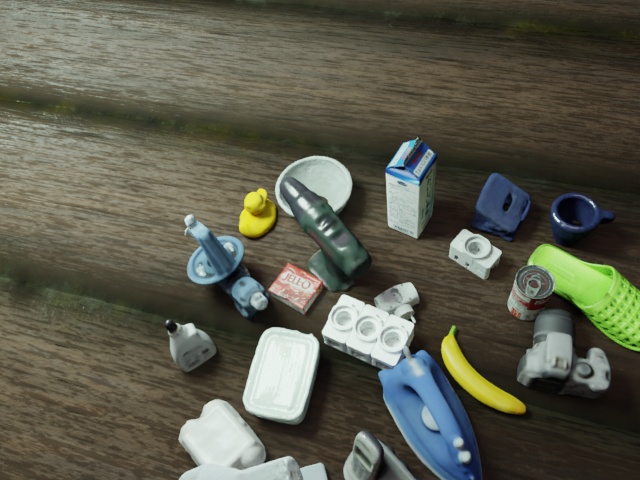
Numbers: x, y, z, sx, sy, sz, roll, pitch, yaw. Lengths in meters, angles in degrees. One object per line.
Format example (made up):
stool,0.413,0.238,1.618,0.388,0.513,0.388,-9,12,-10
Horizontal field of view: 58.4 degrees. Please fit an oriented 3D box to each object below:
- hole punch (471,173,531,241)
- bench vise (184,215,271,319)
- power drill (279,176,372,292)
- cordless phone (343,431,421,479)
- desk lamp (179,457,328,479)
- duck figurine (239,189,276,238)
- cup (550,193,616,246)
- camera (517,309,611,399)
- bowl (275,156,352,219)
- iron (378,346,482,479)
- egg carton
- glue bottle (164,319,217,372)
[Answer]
hole punch,0.373,-0.069,1.167,0.101,0.091,0.109,22,64,20
bench vise,-0.175,0.042,1.099,0.207,0.220,0.121,21,64,20
power drill,0.010,0.004,1.103,0.076,0.209,0.229,-38,61,-15
cordless phone,0.100,0.368,0.879,0.094,0.185,0.147,-41,62,-17
desk lamp,-0.092,0.394,0.874,0.203,0.214,0.117,-17,58,-2
duck figurine,-0.141,-0.063,1.239,0.077,0.086,0.105,21,63,19
cup,0.506,-0.031,1.123,0.117,0.095,0.091,3,59,10
camera,0.425,0.190,0.994,0.143,0.101,0.137,9,60,13
bowl,-0.010,-0.097,1.248,0.167,0.075,0.167,-4,58,6
iron,0.196,0.294,0.937,0.119,0.142,0.257,-26,59,-8
egg carton,-0.168,0.355,0.994,0.107,0.069,0.150,-42,62,-17
glue bottle,-0.248,0.184,1.049,0.078,0.173,0.037,-32,59,-11
